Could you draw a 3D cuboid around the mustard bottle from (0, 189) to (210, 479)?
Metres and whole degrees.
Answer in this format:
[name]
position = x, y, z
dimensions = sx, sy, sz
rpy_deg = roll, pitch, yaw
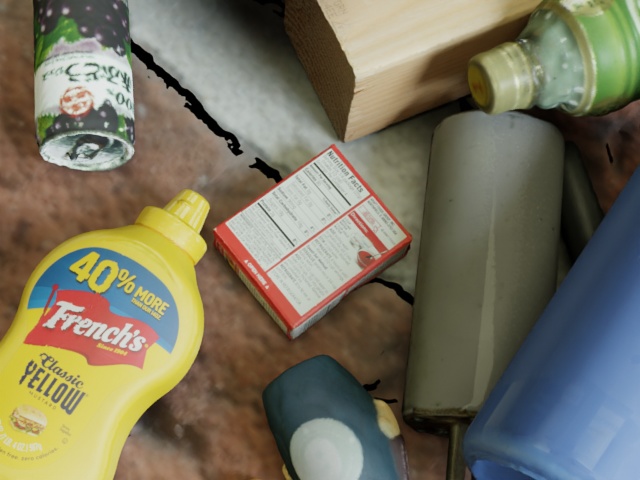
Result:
[mustard bottle]
position = -0.117, 0.053, 0.561
dimensions = 0.096, 0.058, 0.191
rpy_deg = 30, 72, 7

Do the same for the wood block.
[wood block]
position = 0.091, -0.146, 0.624
dimensions = 0.206, 0.091, 0.090
rpy_deg = -22, 74, -11

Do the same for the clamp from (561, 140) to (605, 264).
[clamp]
position = 0.170, 0.049, 0.592
dimensions = 0.164, 0.036, 0.210
rpy_deg = 29, 69, 7

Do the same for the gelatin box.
[gelatin box]
position = -0.004, 0.001, 0.601
dimensions = 0.089, 0.030, 0.073
rpy_deg = -36, 76, -15

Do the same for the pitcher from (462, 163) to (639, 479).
[pitcher]
position = 0.182, 0.038, 0.486
dimensions = 0.145, 0.149, 0.242
rpy_deg = 42, 71, -6
